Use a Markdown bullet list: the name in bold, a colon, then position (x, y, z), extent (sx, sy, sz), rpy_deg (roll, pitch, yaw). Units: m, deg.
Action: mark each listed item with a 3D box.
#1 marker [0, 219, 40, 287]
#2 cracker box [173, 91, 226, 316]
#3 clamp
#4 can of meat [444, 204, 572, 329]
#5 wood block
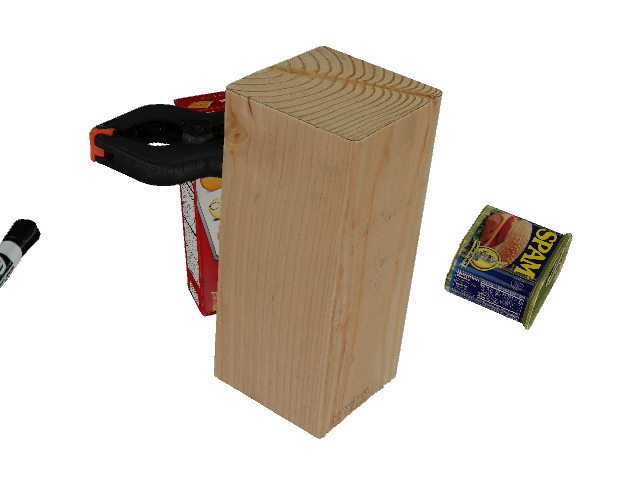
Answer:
- **marker**: position (-0.205, 0.025, 0.655), extent (0.020, 0.020, 0.121), rpy_deg (0, 36, 17)
- **cracker box**: position (-0.054, -0.045, 1.059), extent (0.164, 0.214, 0.072), rpy_deg (-12, 32, -20)
- **clamp**: position (-0.089, -0.081, 0.829), extent (0.171, 0.039, 0.120), rpy_deg (7, 39, -6)
- **can of meat**: position (0.171, 0.021, 0.975), extent (0.084, 0.057, 0.102), rpy_deg (23, 46, 18)
- **wood block**: position (0.000, 0.002, 0.643), extent (0.091, 0.206, 0.090), rpy_deg (26, 38, 29)
